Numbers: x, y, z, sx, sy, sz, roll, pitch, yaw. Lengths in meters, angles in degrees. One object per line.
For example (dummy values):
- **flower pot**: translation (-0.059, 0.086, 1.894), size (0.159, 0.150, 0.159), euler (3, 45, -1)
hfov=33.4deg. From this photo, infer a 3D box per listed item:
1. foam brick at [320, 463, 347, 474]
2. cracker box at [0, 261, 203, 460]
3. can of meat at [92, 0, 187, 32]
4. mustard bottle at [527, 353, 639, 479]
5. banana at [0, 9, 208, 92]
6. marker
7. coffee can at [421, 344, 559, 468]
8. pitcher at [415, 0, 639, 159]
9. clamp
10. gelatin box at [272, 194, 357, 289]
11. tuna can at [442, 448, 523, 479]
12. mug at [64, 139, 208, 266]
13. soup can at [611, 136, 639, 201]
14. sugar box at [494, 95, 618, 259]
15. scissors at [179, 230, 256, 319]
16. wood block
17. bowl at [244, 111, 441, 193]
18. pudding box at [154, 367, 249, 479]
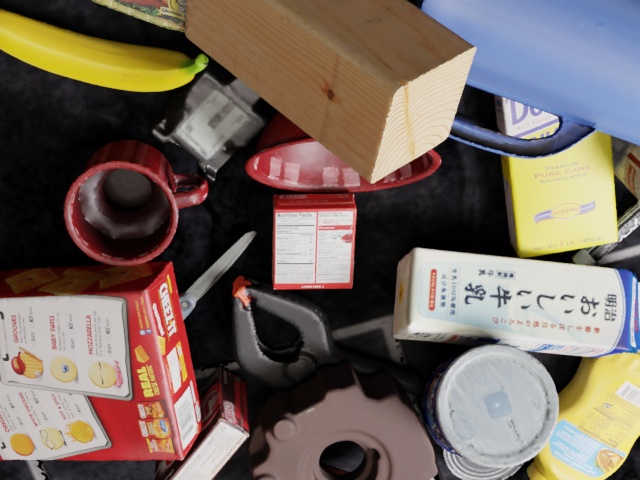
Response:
- **foam brick**: translation (0.014, 0.266, 1.070), size (0.078, 0.051, 0.053), euler (22, 111, -13)
- **cracker box**: translation (-0.222, 0.108, 0.943), size (0.214, 0.072, 0.164), euler (-3, 111, 16)
- **can of meat**: translation (-0.128, -0.220, 0.844), size (0.102, 0.057, 0.084), euler (19, 114, -11)
- **mustard bottle**: translation (0.263, 0.184, 1.047), size (0.096, 0.058, 0.192), euler (29, 108, -14)
- **banana**: translation (-0.184, -0.154, 0.867), size (0.198, 0.037, 0.070), euler (10, 154, 2)
- **marker**: translation (0.283, -0.016, 0.982), size (0.020, 0.020, 0.121), euler (42, 105, -19)
- **coffee can**: translation (0.148, 0.149, 0.957), size (0.103, 0.140, 0.103), euler (0, 81, 0)
- **pitcher**: translation (0.189, -0.146, 0.825), size (0.243, 0.145, 0.149), euler (23, 140, 2)
- **clamp**: translation (-0.009, 0.112, 1.008), size (0.164, 0.036, 0.210), euler (-28, 114, 4)
- **gelatin box**: translation (-0.006, 0.001, 0.958), size (0.073, 0.030, 0.089), euler (-1, 122, -4)
- **tuna can**: translation (0.162, 0.198, 1.060), size (0.086, 0.034, 0.086), euler (-1, 114, -4)
- **mug**: translation (-0.153, -0.038, 0.907), size (0.117, 0.081, 0.093), euler (-11, 114, 1)
- **soup can**: translation (0.293, -0.064, 0.916), size (0.068, 0.102, 0.068), euler (-2, 114, -4)
- **sugar box**: translation (0.207, -0.077, 0.935), size (0.093, 0.048, 0.176), euler (-11, 115, 1)
- **scissors**: translation (-0.146, 0.056, 0.985), size (0.096, 0.016, 0.202), euler (25, 109, -14)
- **wood block**: translation (0.001, -0.147, 0.793), size (0.090, 0.206, 0.091), euler (-32, 151, -34)
- **bowl**: translation (0.018, -0.085, 0.883), size (0.162, 0.162, 0.055), euler (-1, 77, -4)
- **pudding box**: translation (-0.112, 0.188, 1.005), size (0.039, 0.090, 0.114), euler (31, 109, -17)
